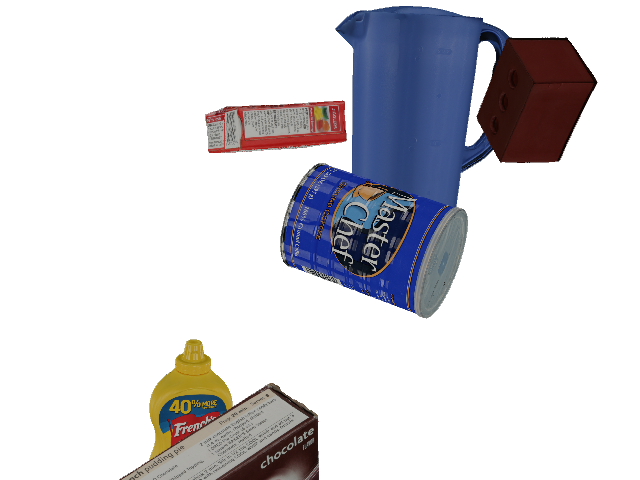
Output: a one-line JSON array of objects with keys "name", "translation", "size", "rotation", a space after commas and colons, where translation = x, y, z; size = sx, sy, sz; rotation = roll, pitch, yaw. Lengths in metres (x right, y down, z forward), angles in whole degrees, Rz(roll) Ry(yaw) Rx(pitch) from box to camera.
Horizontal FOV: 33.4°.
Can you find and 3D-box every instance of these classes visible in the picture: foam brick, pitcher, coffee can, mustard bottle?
[{"name": "foam brick", "translation": [0.154, -0.101, 0.771], "size": [0.051, 0.053, 0.078], "rotation": [-5, -42, -18]}, {"name": "pitcher", "translation": [0.103, -0.119, 1.111], "size": [0.149, 0.243, 0.144], "rotation": [11, 15, 33]}, {"name": "coffee can", "translation": [0.049, -0.001, 0.967], "size": [0.140, 0.103, 0.102], "rotation": [20, 7, 21]}, {"name": "mustard bottle", "translation": [-0.151, 0.208, 1.247], "size": [0.096, 0.192, 0.058], "rotation": [0, 15, -15]}]

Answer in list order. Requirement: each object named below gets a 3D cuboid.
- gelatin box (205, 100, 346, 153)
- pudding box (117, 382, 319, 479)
[{"name": "gelatin box", "translation": [-0.032, -0.076, 0.716], "size": [0.073, 0.030, 0.089], "rotation": [-6, 5, -19]}, {"name": "pudding box", "translation": [-0.051, 0.132, 0.498], "size": [0.039, 0.090, 0.113], "rotation": [30, 47, 35]}]
